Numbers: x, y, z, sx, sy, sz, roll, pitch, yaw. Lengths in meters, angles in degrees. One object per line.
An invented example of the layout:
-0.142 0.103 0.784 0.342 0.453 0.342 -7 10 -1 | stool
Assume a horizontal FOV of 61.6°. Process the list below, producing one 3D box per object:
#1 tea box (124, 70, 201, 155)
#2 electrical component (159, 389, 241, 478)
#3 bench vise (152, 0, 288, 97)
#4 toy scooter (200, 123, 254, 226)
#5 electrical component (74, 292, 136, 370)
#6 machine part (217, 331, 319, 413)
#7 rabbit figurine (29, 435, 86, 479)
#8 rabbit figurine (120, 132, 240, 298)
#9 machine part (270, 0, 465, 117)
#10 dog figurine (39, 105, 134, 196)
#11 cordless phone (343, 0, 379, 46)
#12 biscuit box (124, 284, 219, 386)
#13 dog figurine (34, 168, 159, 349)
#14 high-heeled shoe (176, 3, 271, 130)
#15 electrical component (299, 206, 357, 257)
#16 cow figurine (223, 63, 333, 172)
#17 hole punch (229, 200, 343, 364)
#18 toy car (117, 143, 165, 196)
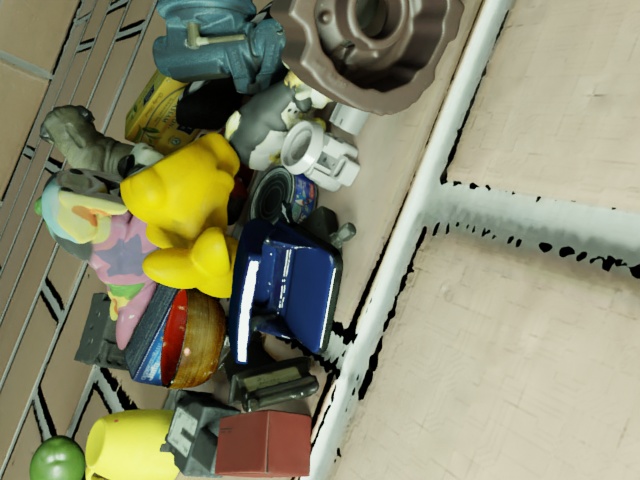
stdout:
-0.237 -0.221 0.878 0.169 0.098 0.068 -45 42 30 | tea box
-0.118 0.205 0.561 0.119 0.047 0.075 -1 72 50 | electrical component
-0.105 -0.288 0.644 0.224 0.129 0.240 1 96 31 | bench vise
-0.138 -0.101 0.717 0.184 0.075 0.135 23 92 50 | toy scooter
-0.336 0.143 0.852 0.134 0.058 0.115 -9 63 48 | electrical component
-0.059 0.125 0.518 0.139 0.084 0.039 16 118 62 | machine part
-0.332 0.342 0.704 0.159 0.121 0.170 143 121 -64 | rabbit figurine
-0.122 -0.011 0.566 0.122 0.173 0.162 -24 21 1 | rabbit figurine
0.043 -0.201 0.472 0.056 0.179 0.179 34 100 55 | machine part
-0.321 -0.136 0.839 0.172 0.190 0.121 -22 21 4 | dog figurine
0.071 -0.284 0.544 0.184 0.146 0.089 -13 58 2 | cordless phone
-0.179 0.086 0.686 0.063 0.059 0.202 38 102 51 | biscuit box
-0.269 0.030 0.696 0.109 0.191 0.219 40 119 50 | dog figurine
-0.132 -0.255 0.785 0.249 0.086 0.145 -9 62 44 | high-heeled shoe
-0.001 -0.002 0.543 0.094 0.021 0.063 -37 47 36 | electrical component
-0.042 -0.146 0.599 0.167 0.098 0.068 -44 50 35 | cow figurine
-0.051 0.044 0.505 0.116 0.092 0.142 33 122 53 | hole punch
-0.271 -0.040 0.774 0.074 0.056 0.201 35 111 52 | toy car
